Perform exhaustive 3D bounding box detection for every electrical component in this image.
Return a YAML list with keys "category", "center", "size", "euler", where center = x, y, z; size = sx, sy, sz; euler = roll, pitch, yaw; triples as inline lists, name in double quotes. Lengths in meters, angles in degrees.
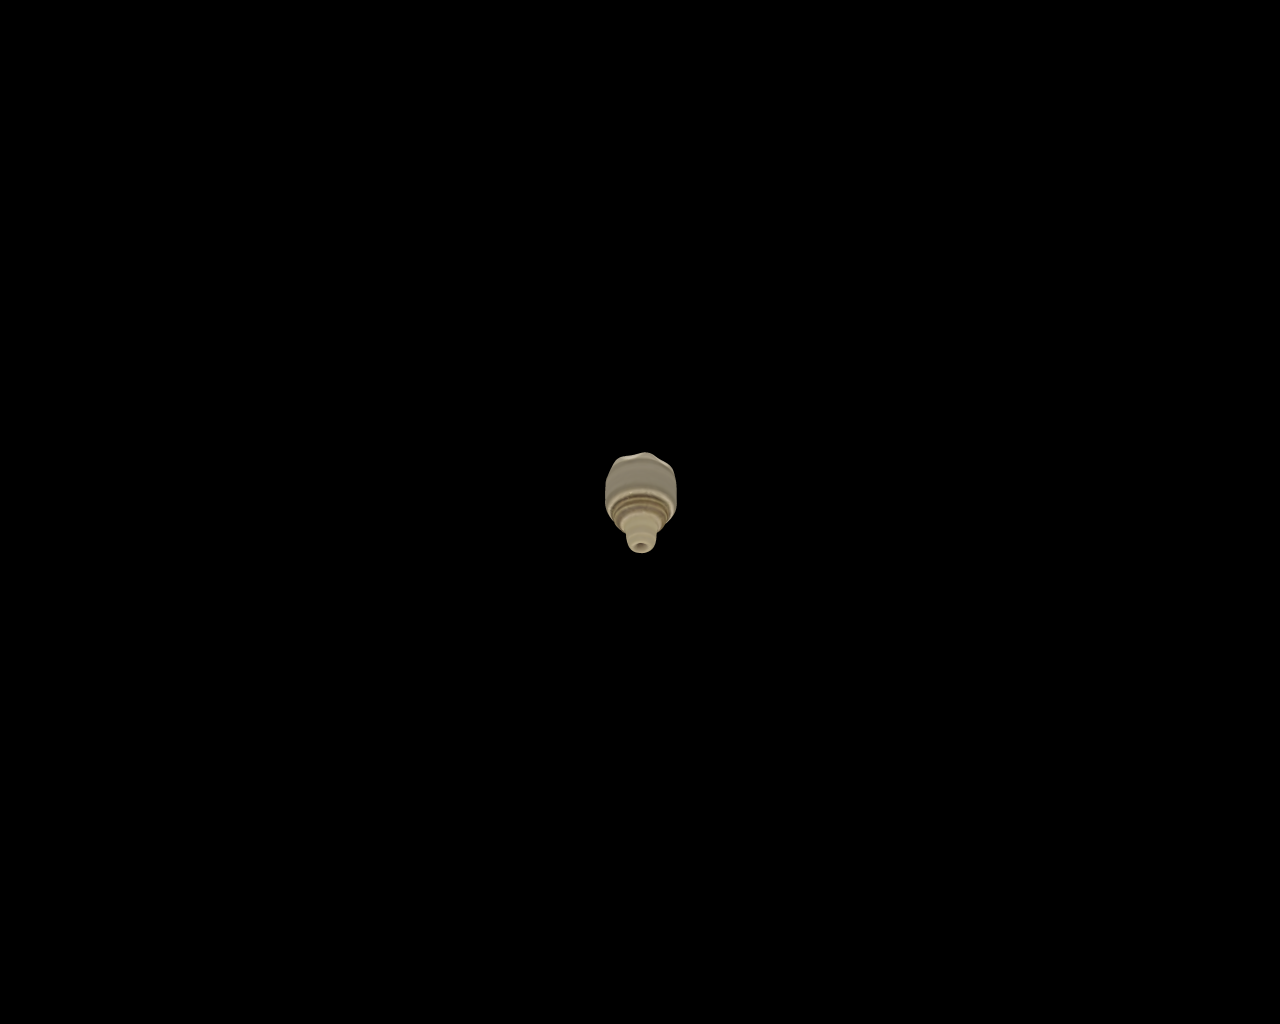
- category: "electrical component"
  center: [0.001, -0.003, 0.650]
  size: [0.043, 0.062, 0.043]
  euler: [0, -38, 0]
